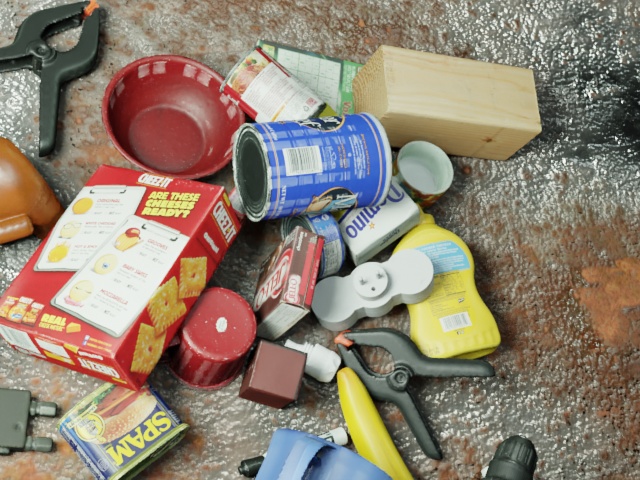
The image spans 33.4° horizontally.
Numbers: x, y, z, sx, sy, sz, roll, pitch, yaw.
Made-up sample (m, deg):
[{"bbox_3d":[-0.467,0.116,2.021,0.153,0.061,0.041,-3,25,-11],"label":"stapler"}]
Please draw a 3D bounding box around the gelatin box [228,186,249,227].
[{"bbox_3d":[-0.083,-0.046,1.183,0.030,0.073,0.089,34,59,-1],"label":"gelatin box"}]

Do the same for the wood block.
[{"bbox_3d":[0.152,-0.163,1.296,0.205,0.091,0.090,5,66,-22],"label":"wood block"}]

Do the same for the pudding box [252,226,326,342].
[{"bbox_3d":[-0.037,0.049,1.129,0.039,0.114,0.090,20,61,-13],"label":"pudding box"}]

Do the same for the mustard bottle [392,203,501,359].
[{"bbox_3d":[0.132,0.045,1.217,0.096,0.058,0.191,-13,69,-8],"label":"mustard bottle"}]

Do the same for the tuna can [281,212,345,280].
[{"bbox_3d":[-0.008,0.001,1.178,0.033,0.086,0.086,-19,73,-26],"label":"tuna can"}]

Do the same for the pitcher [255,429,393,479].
[{"bbox_3d":[-0.034,0.303,0.986,0.149,0.145,0.242,37,64,-21],"label":"pitcher"}]

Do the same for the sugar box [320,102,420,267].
[{"bbox_3d":[0.025,-0.065,1.218,0.093,0.048,0.176,-36,68,-10],"label":"sugar box"}]

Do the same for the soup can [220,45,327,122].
[{"bbox_3d":[-0.051,-0.159,1.188,0.102,0.069,0.068,40,60,0],"label":"soup can"}]

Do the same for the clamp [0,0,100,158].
[{"bbox_3d":[-0.325,-0.205,1.201,0.164,0.036,0.209,29,58,-2],"label":"clamp"}]

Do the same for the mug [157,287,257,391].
[{"bbox_3d":[-0.123,0.101,1.094,0.117,0.082,0.093,-11,69,-22],"label":"mug"}]

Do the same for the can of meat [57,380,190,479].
[{"bbox_3d":[-0.194,0.185,1.046,0.102,0.057,0.084,-35,77,-29],"label":"can of meat"}]

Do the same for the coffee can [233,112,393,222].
[{"bbox_3d":[-0.009,-0.078,1.122,0.140,0.103,0.103,-8,68,-24],"label":"coffee can"}]

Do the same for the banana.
[{"bbox_3d":[0.067,0.222,1.098,0.037,0.070,0.198,-15,49,-21],"label":"banana"}]

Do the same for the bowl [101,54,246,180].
[{"bbox_3d":[-0.168,-0.128,1.205,0.162,0.055,0.162,7,63,-15],"label":"bowl"}]

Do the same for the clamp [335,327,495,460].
[{"bbox_3d":[0.099,0.141,1.149,0.171,0.039,0.120,40,91,3],"label":"clamp"}]

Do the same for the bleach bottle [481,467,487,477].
[{"bbox_3d":[0.234,0.349,1.105,0.102,0.068,0.251,-19,70,-25],"label":"bleach bottle"}]

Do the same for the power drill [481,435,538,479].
[{"bbox_3d":[0.136,0.286,1.030,0.057,0.188,0.184,30,61,-1],"label":"power drill"}]

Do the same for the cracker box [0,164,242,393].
[{"bbox_3d":[-0.201,0.032,1.069,0.164,0.072,0.213,12,55,28],"label":"cracker box"}]

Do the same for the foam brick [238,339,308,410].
[{"bbox_3d":[-0.049,0.139,1.099,0.051,0.078,0.053,17,71,-8],"label":"foam brick"}]

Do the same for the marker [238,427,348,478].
[{"bbox_3d":[-0.028,0.221,1.104,0.121,0.020,0.020,-14,71,-24],"label":"marker"}]
